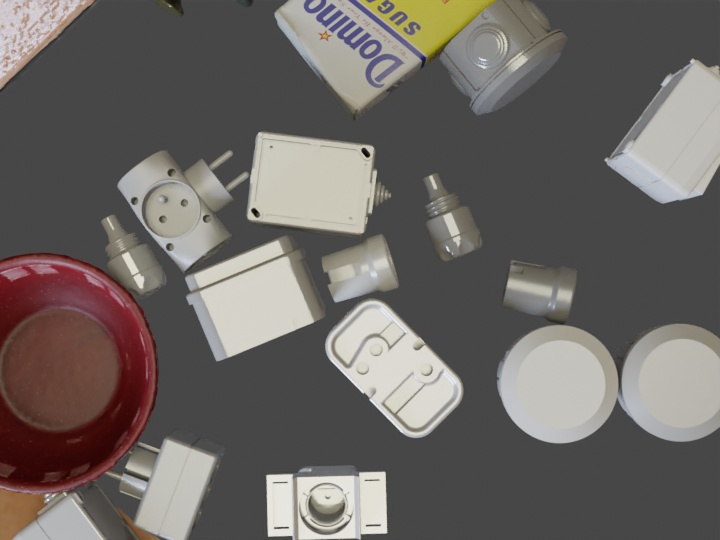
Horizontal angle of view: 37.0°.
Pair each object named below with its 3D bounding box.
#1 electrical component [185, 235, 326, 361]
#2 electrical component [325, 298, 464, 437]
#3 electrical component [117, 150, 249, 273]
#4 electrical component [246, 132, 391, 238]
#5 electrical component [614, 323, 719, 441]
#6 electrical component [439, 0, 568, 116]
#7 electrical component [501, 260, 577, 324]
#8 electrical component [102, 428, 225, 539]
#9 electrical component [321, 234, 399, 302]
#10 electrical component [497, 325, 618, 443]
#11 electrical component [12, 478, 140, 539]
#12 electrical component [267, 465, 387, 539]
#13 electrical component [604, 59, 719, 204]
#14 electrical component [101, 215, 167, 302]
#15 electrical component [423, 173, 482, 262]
[{"bbox_3d":[-0.068,0.016,0.721,0.078,0.113,0.057,-22,92,-1],"label":"electrical component"},{"bbox_3d":[0.023,0.066,0.747,0.054,0.059,0.095,-45,90,-1],"label":"electrical component"},{"bbox_3d":[-0.115,-0.052,0.755,0.079,0.044,0.077,-37,90,-1],"label":"electrical component"},{"bbox_3d":[-0.027,-0.057,0.748,0.096,0.061,0.061,7,89,-1],"label":"electrical component"},{"bbox_3d":[0.218,0.077,0.753,0.080,0.051,0.080,0,89,0],"label":"electrical component"},{"bbox_3d":[0.099,-0.149,0.742,0.080,0.080,0.051,-38,84,-1],"label":"electrical component"},{"bbox_3d":[0.126,0.014,0.760,0.046,0.040,0.040,12,89,5],"label":"electrical component"},{"bbox_3d":[-0.143,0.143,0.750,0.077,0.047,0.065,21,89,0],"label":"electrical component"},{"bbox_3d":[0.000,0.000,0.759,0.046,0.040,0.040,-17,89,5],"label":"electrical component"},{"bbox_3d":[0.136,0.078,0.752,0.080,0.051,0.080,0,89,-1],"label":"electrical component"},{"bbox_3d":[-0.194,0.191,0.742,0.061,0.061,0.096,-37,90,-1],"label":"electrical component"},{"bbox_3d":[-0.023,0.159,0.743,0.081,0.064,0.042,-1,88,-1],"label":"electrical component"},{"bbox_3d":[0.229,-0.098,0.751,0.061,0.061,0.096,37,89,0],"label":"electrical component"},{"bbox_3d":[-0.164,-0.010,0.759,0.035,0.035,0.061,-29,87,-1],"label":"electrical component"},{"bbox_3d":[0.061,-0.039,0.762,0.035,0.035,0.061,-22,87,-1],"label":"electrical component"}]
